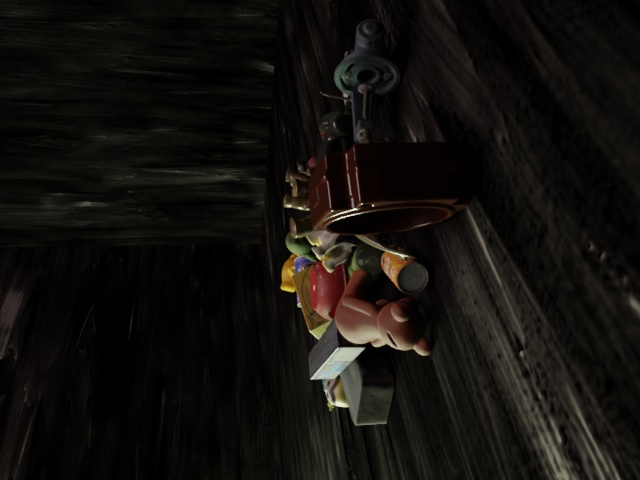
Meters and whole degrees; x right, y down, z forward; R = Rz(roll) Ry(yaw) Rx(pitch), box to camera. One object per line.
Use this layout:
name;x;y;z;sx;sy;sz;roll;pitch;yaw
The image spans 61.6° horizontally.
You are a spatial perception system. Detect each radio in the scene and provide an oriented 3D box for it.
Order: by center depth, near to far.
radio;0.087;0.259;1.132;0.230;0.073;0.131;-111;24;-56

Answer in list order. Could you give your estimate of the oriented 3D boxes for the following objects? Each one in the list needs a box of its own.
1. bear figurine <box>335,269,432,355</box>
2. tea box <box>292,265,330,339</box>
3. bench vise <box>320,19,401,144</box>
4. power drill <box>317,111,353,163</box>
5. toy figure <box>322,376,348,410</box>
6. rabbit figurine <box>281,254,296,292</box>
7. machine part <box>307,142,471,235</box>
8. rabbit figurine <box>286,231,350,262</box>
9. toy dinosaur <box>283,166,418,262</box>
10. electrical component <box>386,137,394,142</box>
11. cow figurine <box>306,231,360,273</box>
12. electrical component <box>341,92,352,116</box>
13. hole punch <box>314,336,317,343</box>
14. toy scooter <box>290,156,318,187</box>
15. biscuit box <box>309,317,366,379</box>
bear figurine;0.116;0.123;0.922;0.196;0.120;0.132;-16;29;53
tea box;-0.002;0.156;1.298;0.098;0.068;0.170;51;-166;-47
bench vise;0.081;-0.273;1.001;0.223;0.129;0.240;119;156;-65
power drill;0.017;-0.227;1.369;0.207;0.086;0.232;-67;15;-6
toy figure;0.052;0.349;1.301;0.180;0.089;0.082;113;140;-85
rabbit figurine;-0.043;0.091;1.755;0.173;0.122;0.162;164;115;-64
machine part;0.091;-0.064;0.754;0.201;0.201;0.087;136;129;-74
rabbit figurine;-0.003;-0.004;1.313;0.159;0.170;0.121;144;125;-76
toy dinosaur;0.041;-0.063;1.013;0.472;0.199;0.104;-113;25;-63
electrical component;0.134;-0.144;0.990;0.094;0.021;0.063;-102;16;-47
cow figurine;0.026;-0.005;1.120;0.068;0.098;0.167;55;-177;-23
electrical component;0.075;-0.347;1.210;0.074;0.048;0.119;110;157;-60
hole punch;0.039;0.237;1.344;0.115;0.092;0.142;107;163;-46
toy scooter;-0.019;-0.177;1.480;0.184;0.135;0.075;-105;16;-54
biscuit box;0.030;0.222;1.082;0.202;0.059;0.063;119;150;-55
